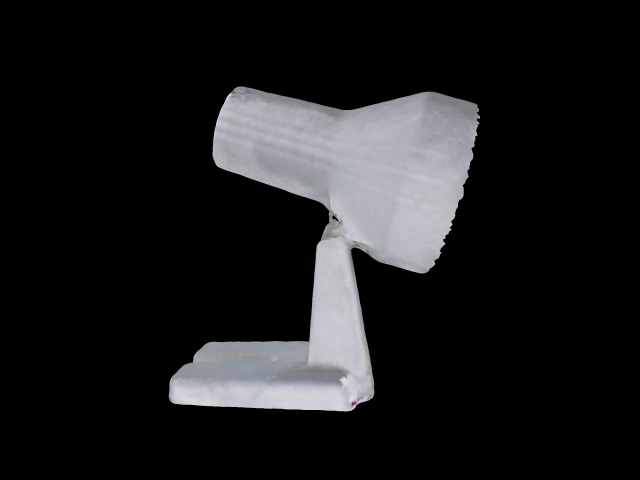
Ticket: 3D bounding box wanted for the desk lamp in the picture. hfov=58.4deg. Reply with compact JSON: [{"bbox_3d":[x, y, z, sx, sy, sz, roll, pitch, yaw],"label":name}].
[{"bbox_3d":[0.004,0.001,0.400,0.203,0.213,0.118,0,4,2],"label":"desk lamp"}]
